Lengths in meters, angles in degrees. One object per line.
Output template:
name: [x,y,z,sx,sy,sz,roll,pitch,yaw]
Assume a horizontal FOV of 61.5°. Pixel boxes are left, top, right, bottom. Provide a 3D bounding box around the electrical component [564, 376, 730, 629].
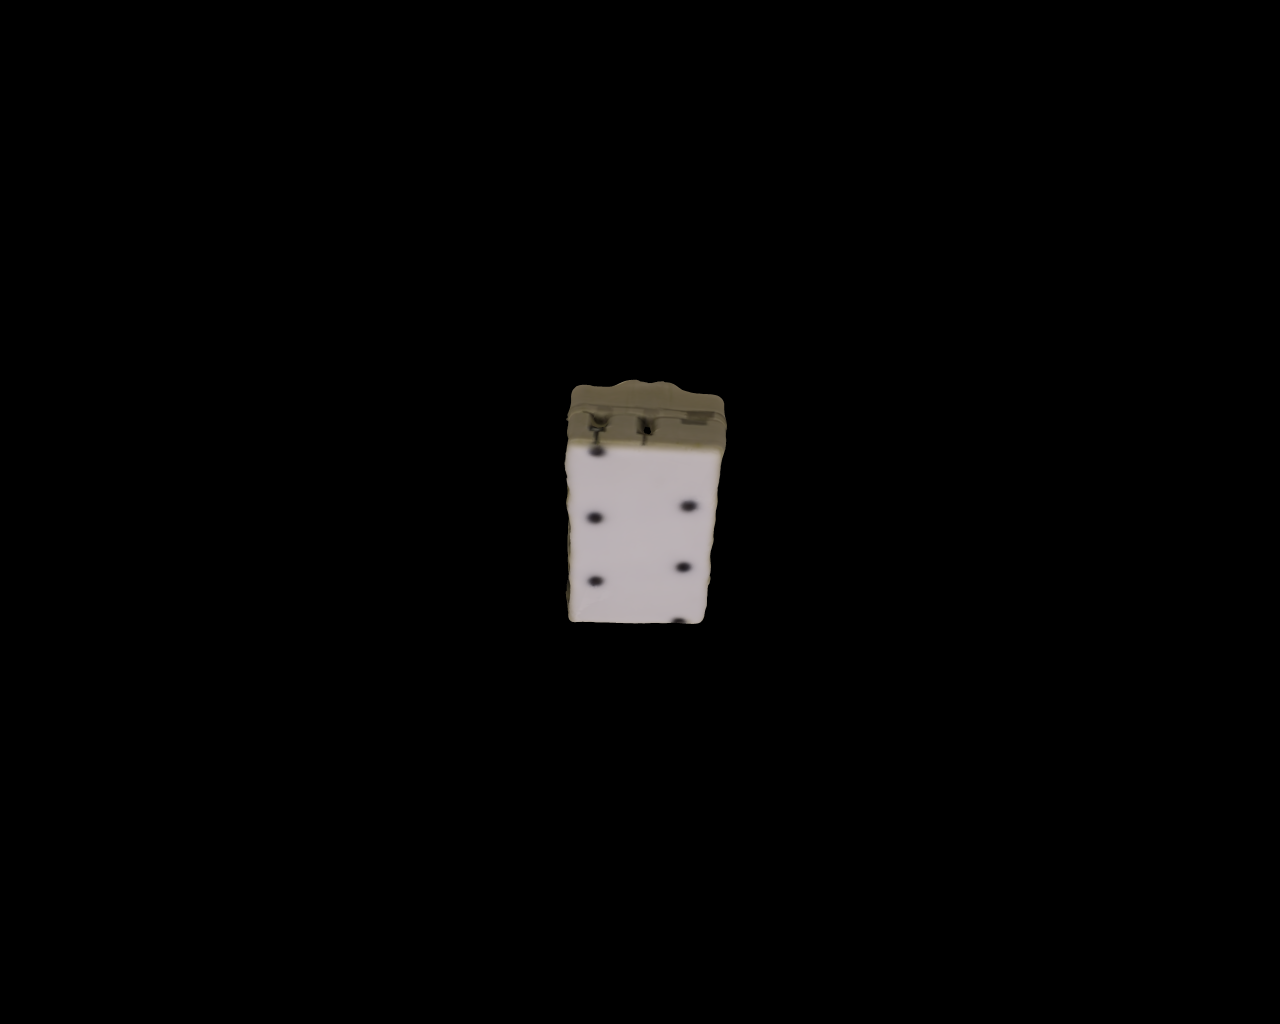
electrical component: [0.001,-0.003,0.650,0.089,0.150,0.062,2,43,-2]
